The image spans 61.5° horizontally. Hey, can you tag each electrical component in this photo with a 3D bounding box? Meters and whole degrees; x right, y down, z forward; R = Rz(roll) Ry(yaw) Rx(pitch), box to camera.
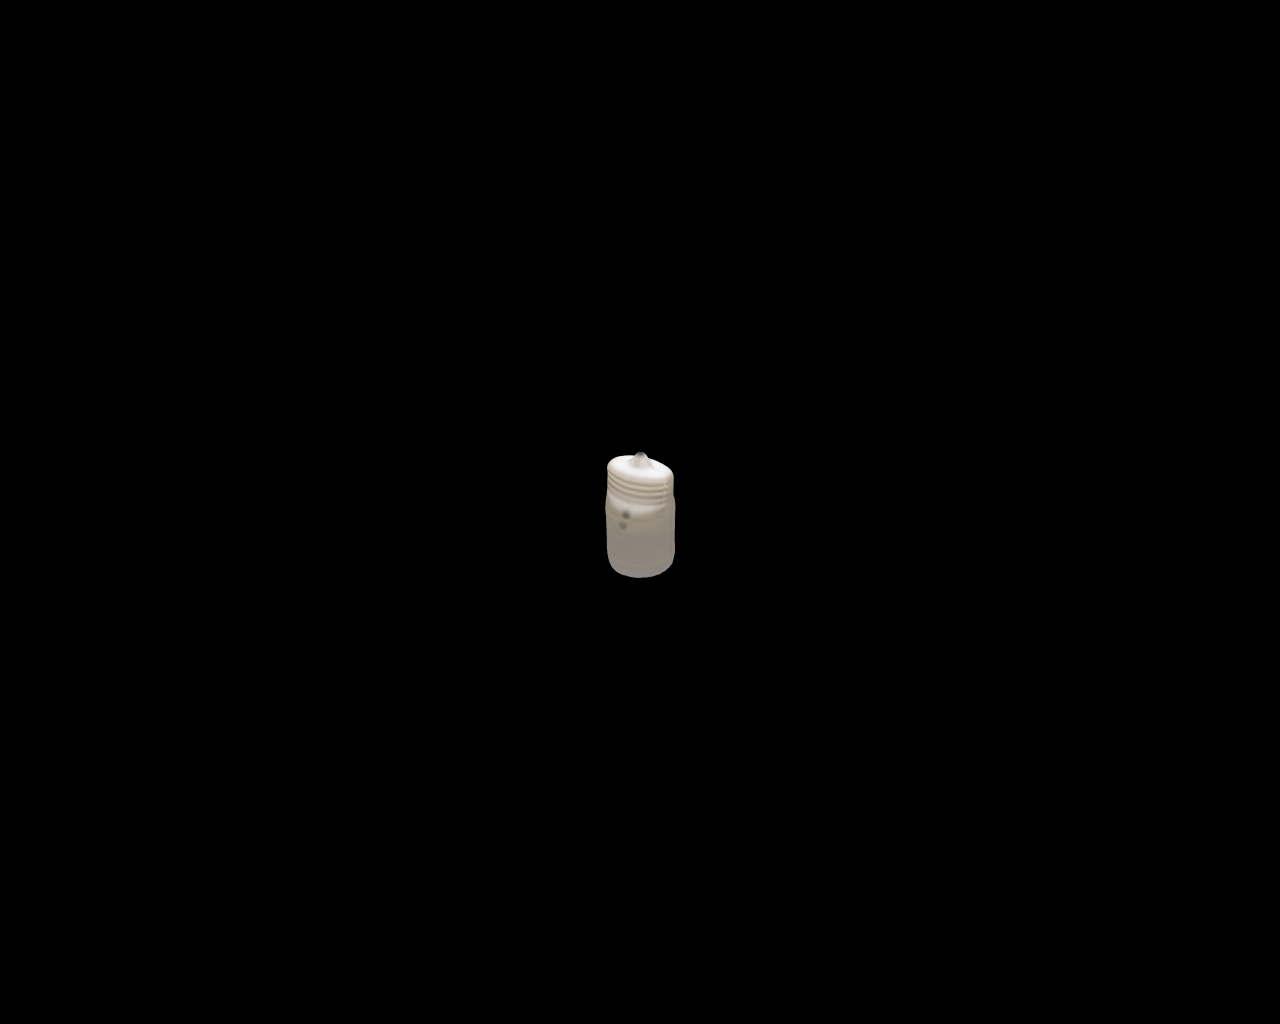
[{"bbox_3d":[0.001,-0.003,0.650,0.043,0.080,0.043,0,34,0],"label":"electrical component"}]
